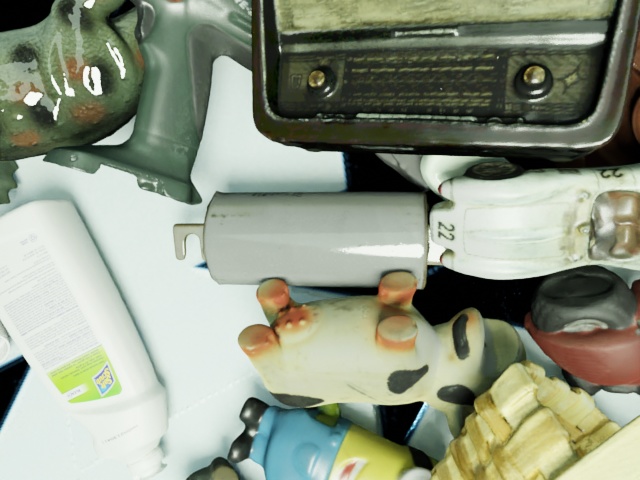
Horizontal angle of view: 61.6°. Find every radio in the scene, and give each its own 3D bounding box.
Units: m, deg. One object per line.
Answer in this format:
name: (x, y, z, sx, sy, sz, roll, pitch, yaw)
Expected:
radio: (0.069, -0.120, 0.341, 0.230, 0.073, 0.131, 6, 96, 23)

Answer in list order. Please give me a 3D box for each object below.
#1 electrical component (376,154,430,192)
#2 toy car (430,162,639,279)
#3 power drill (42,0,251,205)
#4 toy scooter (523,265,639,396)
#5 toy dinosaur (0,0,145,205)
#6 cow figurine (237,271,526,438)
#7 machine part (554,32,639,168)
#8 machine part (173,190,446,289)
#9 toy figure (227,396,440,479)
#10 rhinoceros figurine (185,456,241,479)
electrical component: (0.093, -0.075, 0.429, 0.119, 0.048, 0.075, 39, 97, 8)
toy car: (0.175, -0.014, 0.351, 0.202, 0.056, 0.073, -3, 118, 9)
power drill: (-0.128, -0.139, 0.388, 0.232, 0.086, 0.207, 20, 82, -34)
toy scooter: (0.250, 0.080, 0.385, 0.184, 0.075, 0.135, -10, 117, 29)
toy dinosaur: (-0.230, -0.134, 0.448, 0.405, 0.131, 0.192, -16, 102, 3)
cow figurine: (0.051, 0.090, 0.399, 0.195, 0.085, 0.127, -4, 130, 11)
machine part: (0.247, -0.088, 0.361, 0.180, 0.056, 0.179, 15, 125, 22)
machine part: (-0.001, -0.001, 0.428, 0.243, 0.079, 0.079, 1, 91, 9)
toy figure: (0.021, 0.179, 0.426, 0.180, 0.089, 0.082, 19, 108, 17)
rhinoceros figurine: (-0.051, 0.264, 0.424, 0.073, 0.112, 0.190, -37, 70, -20)
